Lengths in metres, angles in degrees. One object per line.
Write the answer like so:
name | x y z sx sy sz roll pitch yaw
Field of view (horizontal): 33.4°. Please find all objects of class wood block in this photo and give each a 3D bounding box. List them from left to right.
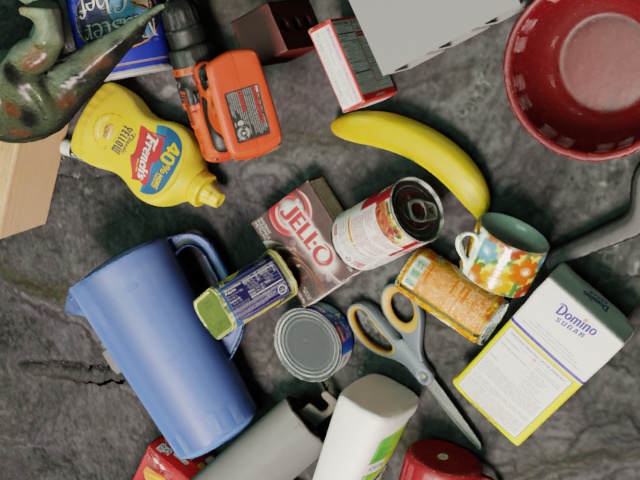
wood block | -0.372 -0.117 1.290 0.090 0.090 0.206 30 117 20

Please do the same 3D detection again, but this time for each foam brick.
foam brick | -0.042 -0.209 1.079 0.051 0.078 0.053 -20 94 34

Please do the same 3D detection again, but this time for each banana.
banana | 0.097 -0.082 1.059 0.198 0.037 0.070 38 119 15

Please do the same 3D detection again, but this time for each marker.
marker | -0.258 -0.095 1.272 0.121 0.020 0.020 20 113 24

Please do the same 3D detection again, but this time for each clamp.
clamp | 0.302 -0.017 0.960 0.165 0.036 0.210 25 118 22

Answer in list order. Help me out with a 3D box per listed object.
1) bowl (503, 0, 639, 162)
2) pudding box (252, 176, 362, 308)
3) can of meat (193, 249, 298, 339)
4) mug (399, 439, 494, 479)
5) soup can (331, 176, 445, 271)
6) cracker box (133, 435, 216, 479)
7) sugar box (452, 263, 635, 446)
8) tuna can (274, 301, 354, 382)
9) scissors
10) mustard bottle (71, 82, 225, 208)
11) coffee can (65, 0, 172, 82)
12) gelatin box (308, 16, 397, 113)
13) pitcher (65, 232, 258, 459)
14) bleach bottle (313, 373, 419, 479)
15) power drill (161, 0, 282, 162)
bowl | 0.247 -0.153 0.941 0.162 0.055 0.162 9 108 28
pudding box | -0.008 0.001 1.143 0.090 0.039 0.113 -36 85 33
can of meat | -0.082 0.061 1.153 0.057 0.083 0.102 58 156 3
mug | 0.133 0.265 1.116 0.117 0.093 0.081 12 107 0
soup can | 0.066 -0.014 1.065 0.102 0.068 0.068 -28 89 49
cracker box | -0.170 0.363 1.323 0.164 0.072 0.214 36 120 17
sugar box | 0.213 0.113 1.031 0.093 0.048 0.176 44 128 11
tuna can | -0.006 0.111 1.177 0.086 0.033 0.086 9 109 28
scissors | 0.115 0.123 1.121 0.202 0.016 0.096 40 120 14
mustard bottle | -0.186 -0.093 1.206 0.192 0.058 0.096 33 98 17
coffee can | -0.222 -0.246 1.157 0.103 0.102 0.140 -4 102 31
gelatin box | 0.032 -0.175 1.048 0.030 0.073 0.089 -23 92 33
pitcher | -0.165 0.118 1.225 0.149 0.144 0.243 -28 93 49
bleach bottle | 0.025 0.273 1.154 0.068 0.102 0.251 28 112 24
power drill | -0.104 -0.160 1.083 0.188 0.057 0.184 -146 37 -68
